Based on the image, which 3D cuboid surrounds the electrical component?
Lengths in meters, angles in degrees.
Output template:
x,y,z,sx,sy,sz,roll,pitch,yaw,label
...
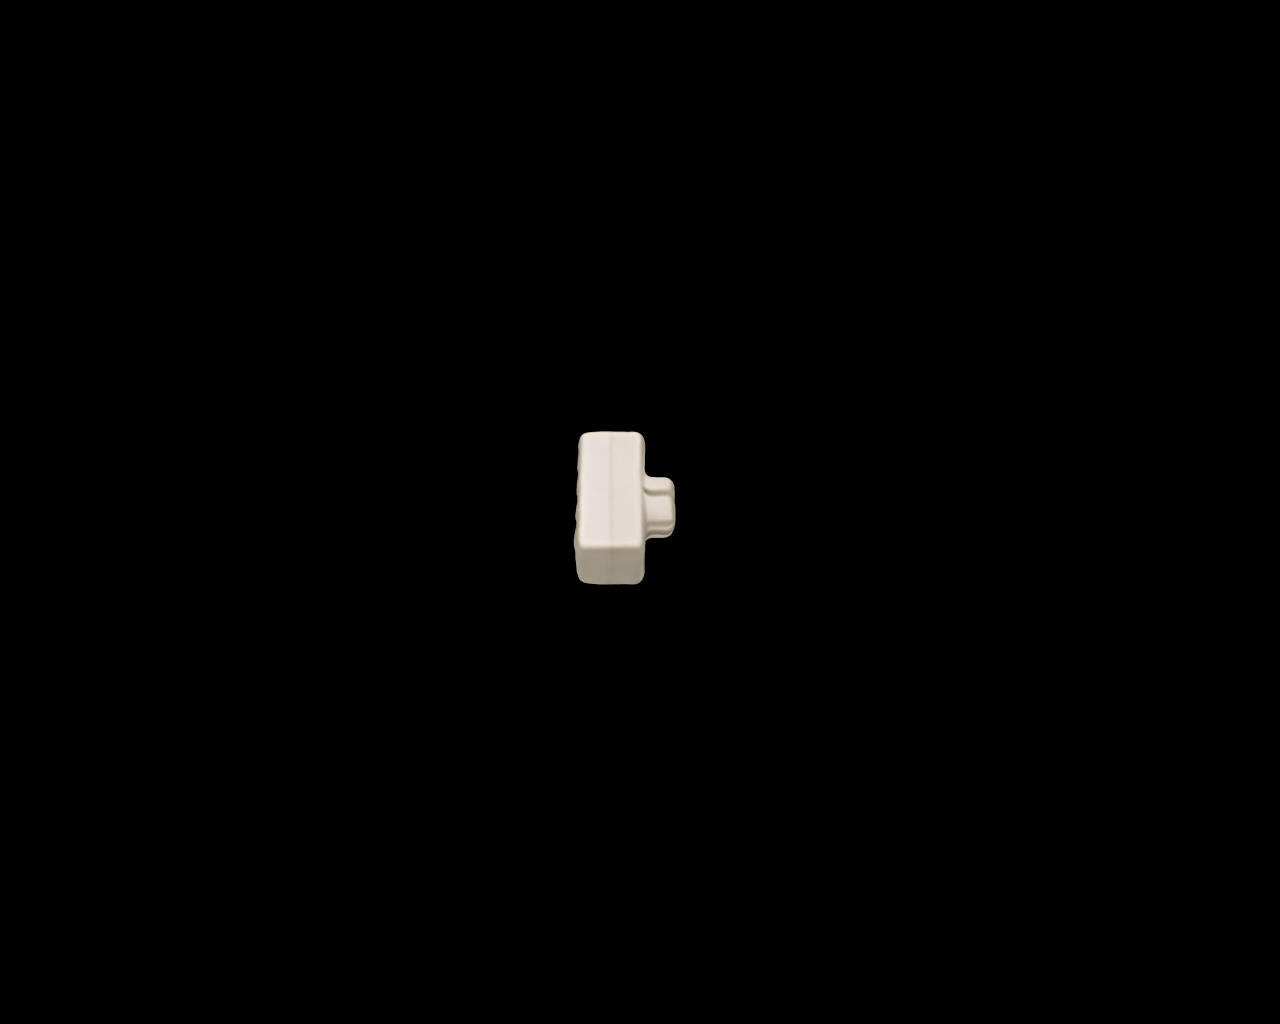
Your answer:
x,y,z,sx,sy,sz,roll,pitch,yaw,label
0.001,-0.003,0.650,0.076,0.083,0.047,0,-32,0,electrical component
